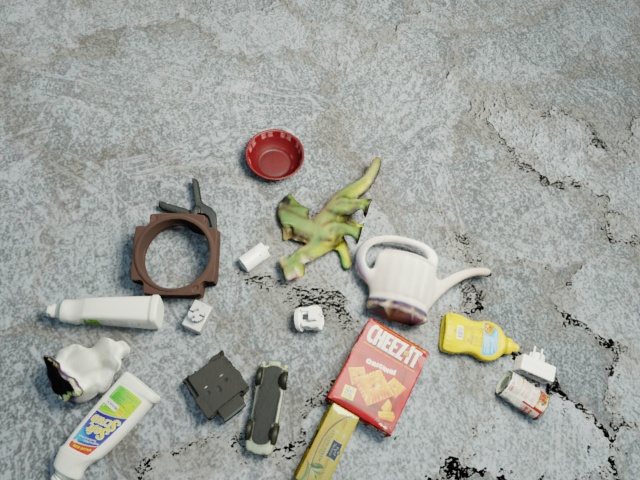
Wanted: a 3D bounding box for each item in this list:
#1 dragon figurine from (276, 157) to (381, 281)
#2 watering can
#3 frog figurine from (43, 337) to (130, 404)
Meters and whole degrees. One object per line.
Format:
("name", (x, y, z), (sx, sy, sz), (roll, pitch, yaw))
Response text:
("dragon figurine", (0.004, -0.068, 1.350), (0.243, 0.418, 0.120), (14, -26, 9))
("watering can", (0.250, 0.109, 1.289), (0.348, 0.228, 0.102), (16, -24, 2))
("frog figurine", (-0.511, 0.278, 1.145), (0.138, 0.120, 0.161), (24, 27, 21))
